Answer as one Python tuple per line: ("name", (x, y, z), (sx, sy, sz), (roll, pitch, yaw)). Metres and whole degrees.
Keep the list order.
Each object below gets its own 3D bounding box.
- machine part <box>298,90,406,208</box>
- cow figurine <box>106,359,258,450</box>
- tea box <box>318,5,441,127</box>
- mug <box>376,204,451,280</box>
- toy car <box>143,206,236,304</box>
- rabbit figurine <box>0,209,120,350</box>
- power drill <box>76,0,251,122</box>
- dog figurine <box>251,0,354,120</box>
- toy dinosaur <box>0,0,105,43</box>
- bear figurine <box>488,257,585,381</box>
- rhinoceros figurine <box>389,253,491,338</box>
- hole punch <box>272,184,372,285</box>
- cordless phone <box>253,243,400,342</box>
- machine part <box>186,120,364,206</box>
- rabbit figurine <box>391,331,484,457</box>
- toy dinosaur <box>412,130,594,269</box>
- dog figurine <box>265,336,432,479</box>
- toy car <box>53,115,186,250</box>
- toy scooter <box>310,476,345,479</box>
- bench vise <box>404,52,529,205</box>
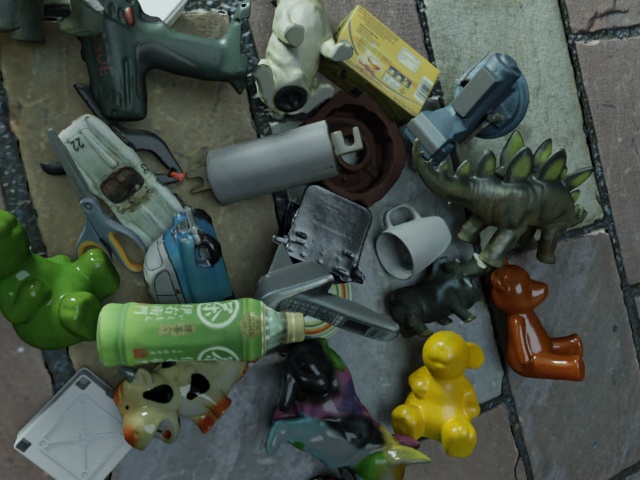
("machine part", (0.044, -0.133, 0.816), (0.179, 0.056, 0.179), (2, 86, -24))
("cow figurine", (-0.167, 0.172, 0.659), (0.127, 0.085, 0.195), (36, 37, 1))
("tea box", (0.090, -0.265, 0.836), (0.169, 0.068, 0.098), (34, 74, -16))
("mug", (0.147, -0.005, 0.844), (0.107, 0.081, 0.109), (-24, 84, -32))
("toy car", (-0.166, 0.043, 0.670), (0.103, 0.109, 0.161), (-19, 133, -11))
("rabbit figurine", (-0.336, 0.034, 0.604), (0.121, 0.159, 0.170), (-84, 154, -48))
("power drill", (-0.188, -0.259, 0.647), (0.207, 0.086, 0.231), (-2, 99, -19))
("dog figurine", (-0.046, -0.292, 0.782), (0.121, 0.172, 0.191), (18, 42, -38))
("toy dinosaur", (-0.314, -0.308, 0.554), (0.131, 0.405, 0.192), (-20, 116, -48))
("bear figurine", (0.355, 0.124, 0.890), (0.120, 0.132, 0.195), (-28, 108, -63))
("rhinoceros figurine", (0.193, 0.085, 0.859), (0.190, 0.073, 0.112), (-23, 85, -20))
("hole punch", (-0.002, -0.002, 0.762), (0.142, 0.092, 0.116), (26, 70, -18))
("cordless phone", (0.004, 0.095, 0.701), (0.184, 0.146, 0.089), (23, 59, -2))
("machine part", (-0.062, -0.102, 0.722), (0.243, 0.079, 0.079), (-13, 92, 5))
("rabbit figurine", (0.192, 0.206, 0.799), (0.162, 0.122, 0.173), (-36, 130, -48))
("toy dinosaur", (0.294, -0.064, 0.829), (0.471, 0.105, 0.198), (0, 119, -36))
("dog figurine", (0.044, 0.242, 0.732), (0.219, 0.108, 0.191), (14, 84, -3))
("toy car", (-0.236, -0.063, 0.668), (0.073, 0.056, 0.201), (-37, 117, 1))
("toy scooter", (-0.012, 0.403, 0.714), (0.184, 0.135, 0.075), (-40, 100, -21))
("bench vise", (0.250, -0.192, 0.853), (0.240, 0.223, 0.129), (-17, 53, -46))
